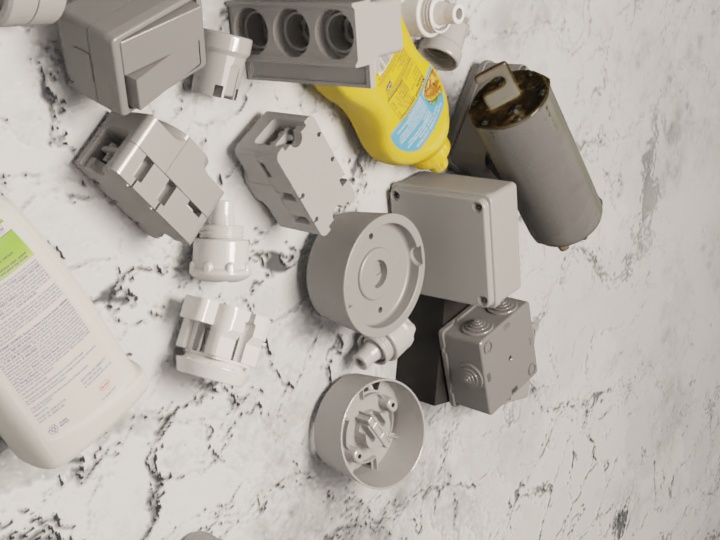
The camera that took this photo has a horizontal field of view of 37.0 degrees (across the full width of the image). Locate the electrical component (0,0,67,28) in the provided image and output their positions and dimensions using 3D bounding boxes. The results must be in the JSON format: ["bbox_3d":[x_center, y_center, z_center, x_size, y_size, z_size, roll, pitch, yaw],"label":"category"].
[{"bbox_3d":[-0.197,-0.219,0.651,0.074,0.052,0.138,-18,114,-46],"label":"electrical component"}]

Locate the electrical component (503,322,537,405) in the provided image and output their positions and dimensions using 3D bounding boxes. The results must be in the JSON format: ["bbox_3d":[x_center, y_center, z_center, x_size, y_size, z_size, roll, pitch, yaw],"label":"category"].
[{"bbox_3d":[0.142,0.096,1.140,0.100,0.048,0.099,-5,104,-49],"label":"electrical component"}]

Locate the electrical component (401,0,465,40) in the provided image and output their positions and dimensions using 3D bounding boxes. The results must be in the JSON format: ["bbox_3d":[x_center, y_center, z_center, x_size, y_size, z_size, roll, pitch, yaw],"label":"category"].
[{"bbox_3d":[0.062,-0.226,0.947,0.048,0.062,0.048,-17,113,-46],"label":"electrical component"}]

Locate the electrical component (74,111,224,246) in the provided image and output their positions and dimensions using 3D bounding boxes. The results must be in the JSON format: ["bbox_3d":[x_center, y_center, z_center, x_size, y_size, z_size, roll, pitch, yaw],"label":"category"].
[{"bbox_3d":[-0.144,-0.068,0.756,0.055,0.050,0.089,-60,137,-20],"label":"electrical component"}]

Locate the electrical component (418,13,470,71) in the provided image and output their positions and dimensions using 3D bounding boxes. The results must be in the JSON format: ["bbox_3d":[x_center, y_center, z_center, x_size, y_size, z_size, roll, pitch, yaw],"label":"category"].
[{"bbox_3d":[0.078,-0.212,0.988,0.040,0.040,0.046,40,65,-47],"label":"electrical component"}]

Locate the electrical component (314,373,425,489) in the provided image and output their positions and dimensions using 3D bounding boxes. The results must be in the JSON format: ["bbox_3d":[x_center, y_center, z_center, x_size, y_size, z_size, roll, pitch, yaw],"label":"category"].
[{"bbox_3d":[0.008,0.145,0.983,0.099,0.064,0.099,-17,113,-46],"label":"electrical component"}]

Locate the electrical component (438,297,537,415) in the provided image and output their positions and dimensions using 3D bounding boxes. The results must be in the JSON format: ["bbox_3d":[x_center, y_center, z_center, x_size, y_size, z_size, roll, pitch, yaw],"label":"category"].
[{"bbox_3d":[0.126,0.080,1.034,0.100,0.048,0.099,-35,125,-38],"label":"electrical component"}]

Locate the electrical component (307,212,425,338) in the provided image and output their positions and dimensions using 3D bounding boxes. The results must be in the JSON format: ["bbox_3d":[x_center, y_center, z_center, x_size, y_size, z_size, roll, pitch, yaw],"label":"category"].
[{"bbox_3d":[0.000,0.000,0.937,0.108,0.060,0.108,-17,112,-46],"label":"electrical component"}]

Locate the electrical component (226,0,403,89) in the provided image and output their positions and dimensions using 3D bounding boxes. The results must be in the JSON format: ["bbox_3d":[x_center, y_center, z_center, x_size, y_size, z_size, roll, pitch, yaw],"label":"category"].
[{"bbox_3d":[-0.033,-0.181,0.801,0.063,0.121,0.078,-26,120,-46],"label":"electrical component"}]

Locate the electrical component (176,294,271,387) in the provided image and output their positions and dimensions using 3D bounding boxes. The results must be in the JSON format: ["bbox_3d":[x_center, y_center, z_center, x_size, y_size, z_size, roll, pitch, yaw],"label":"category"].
[{"bbox_3d":[-0.108,0.057,0.828,0.078,0.058,0.057,24,78,-50],"label":"electrical component"}]

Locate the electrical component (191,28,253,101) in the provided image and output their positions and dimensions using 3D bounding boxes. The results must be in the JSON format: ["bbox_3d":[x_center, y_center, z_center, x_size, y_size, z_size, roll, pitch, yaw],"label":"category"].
[{"bbox_3d":[-0.103,-0.151,0.792,0.040,0.040,0.046,2,105,-50],"label":"electrical component"}]

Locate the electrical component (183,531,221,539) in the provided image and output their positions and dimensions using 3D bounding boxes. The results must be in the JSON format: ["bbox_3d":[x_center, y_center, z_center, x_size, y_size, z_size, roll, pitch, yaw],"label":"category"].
[{"bbox_3d":[-0.116,0.236,0.856,0.040,0.078,0.040,-5,98,-35],"label":"electrical component"}]

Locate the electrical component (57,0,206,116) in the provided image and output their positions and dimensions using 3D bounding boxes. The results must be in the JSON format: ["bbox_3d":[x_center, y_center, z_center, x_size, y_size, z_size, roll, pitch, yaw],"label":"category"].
[{"bbox_3d":[-0.142,-0.154,0.712,0.096,0.061,0.061,-41,150,-35],"label":"electrical component"}]

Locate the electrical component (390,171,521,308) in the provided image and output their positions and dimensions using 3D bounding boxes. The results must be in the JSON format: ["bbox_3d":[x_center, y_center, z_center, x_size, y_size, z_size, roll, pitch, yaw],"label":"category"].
[{"bbox_3d":[0.089,-0.030,0.996,0.056,0.109,0.108,-30,122,-45],"label":"electrical component"}]

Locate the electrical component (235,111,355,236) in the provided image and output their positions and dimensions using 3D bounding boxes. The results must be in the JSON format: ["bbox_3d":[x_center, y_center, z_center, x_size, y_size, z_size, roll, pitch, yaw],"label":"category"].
[{"bbox_3d":[-0.054,-0.077,0.856,0.050,0.056,0.089,-54,135,-26],"label":"electrical component"}]

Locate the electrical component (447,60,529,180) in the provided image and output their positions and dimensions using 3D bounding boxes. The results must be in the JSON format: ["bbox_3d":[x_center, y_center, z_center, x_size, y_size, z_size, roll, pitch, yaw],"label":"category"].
[{"bbox_3d":[0.134,-0.140,1.058,0.078,0.057,0.113,33,75,-48],"label":"electrical component"}]

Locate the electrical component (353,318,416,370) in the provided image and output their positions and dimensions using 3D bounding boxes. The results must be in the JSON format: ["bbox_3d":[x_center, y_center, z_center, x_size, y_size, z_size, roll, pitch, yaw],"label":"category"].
[{"bbox_3d":[0.019,0.067,0.991,0.062,0.043,0.043,-42,129,-33],"label":"electrical component"}]

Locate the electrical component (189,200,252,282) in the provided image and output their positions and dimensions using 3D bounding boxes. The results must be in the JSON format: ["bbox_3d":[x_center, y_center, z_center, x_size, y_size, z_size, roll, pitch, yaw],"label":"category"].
[{"bbox_3d":[-0.106,-0.022,0.820,0.048,0.048,0.062,-1,94,-50],"label":"electrical component"}]
